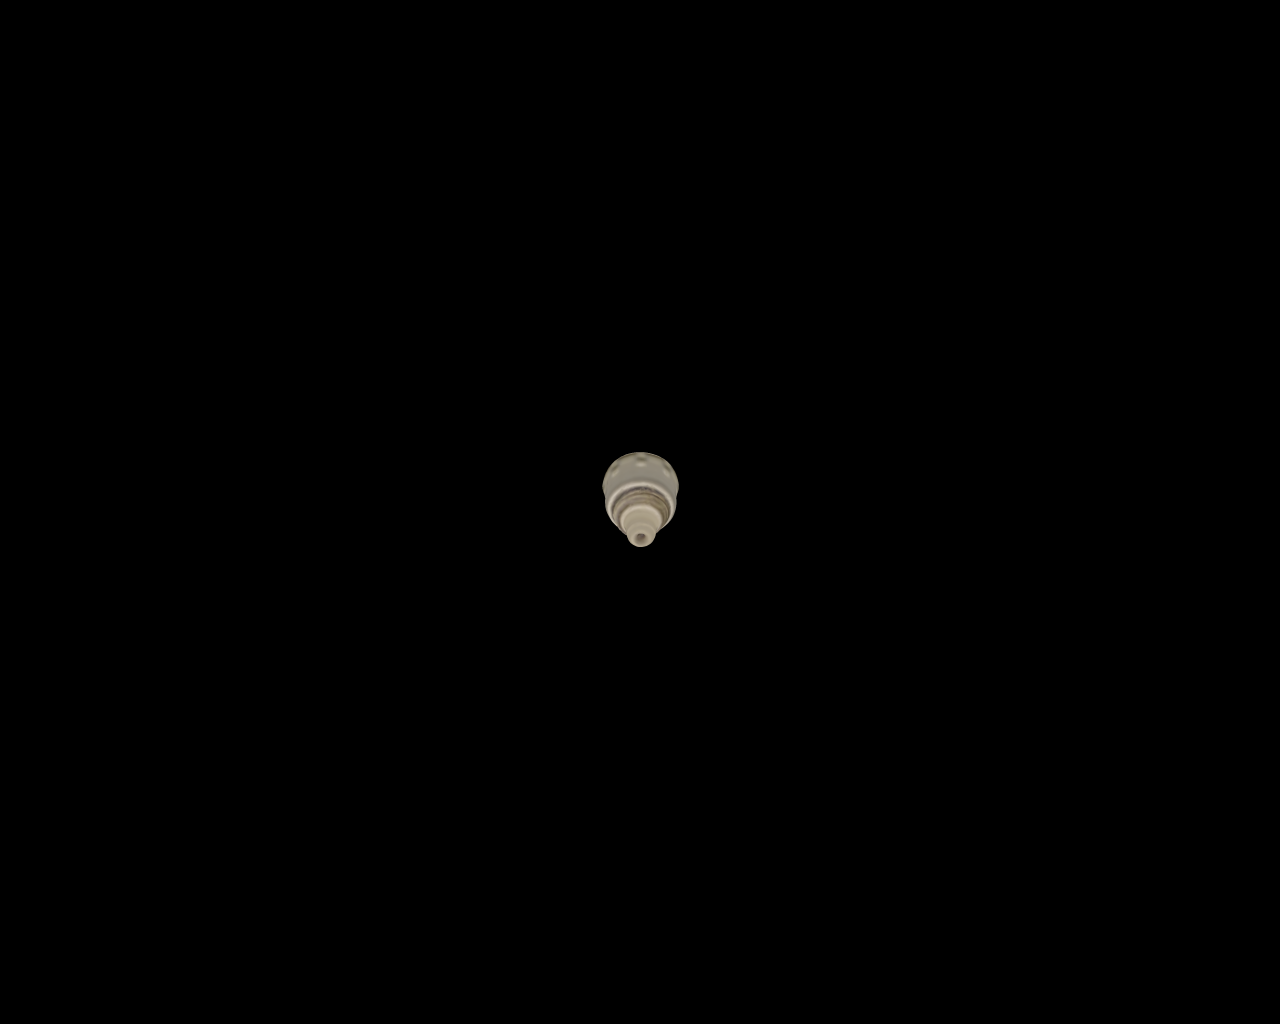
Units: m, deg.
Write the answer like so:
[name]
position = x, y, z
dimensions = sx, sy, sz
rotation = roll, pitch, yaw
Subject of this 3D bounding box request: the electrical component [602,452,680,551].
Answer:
[electrical component]
position = 0.001, -0.003, 0.650
dimensions = 0.048, 0.048, 0.062
rotation = 0, 38, 0
